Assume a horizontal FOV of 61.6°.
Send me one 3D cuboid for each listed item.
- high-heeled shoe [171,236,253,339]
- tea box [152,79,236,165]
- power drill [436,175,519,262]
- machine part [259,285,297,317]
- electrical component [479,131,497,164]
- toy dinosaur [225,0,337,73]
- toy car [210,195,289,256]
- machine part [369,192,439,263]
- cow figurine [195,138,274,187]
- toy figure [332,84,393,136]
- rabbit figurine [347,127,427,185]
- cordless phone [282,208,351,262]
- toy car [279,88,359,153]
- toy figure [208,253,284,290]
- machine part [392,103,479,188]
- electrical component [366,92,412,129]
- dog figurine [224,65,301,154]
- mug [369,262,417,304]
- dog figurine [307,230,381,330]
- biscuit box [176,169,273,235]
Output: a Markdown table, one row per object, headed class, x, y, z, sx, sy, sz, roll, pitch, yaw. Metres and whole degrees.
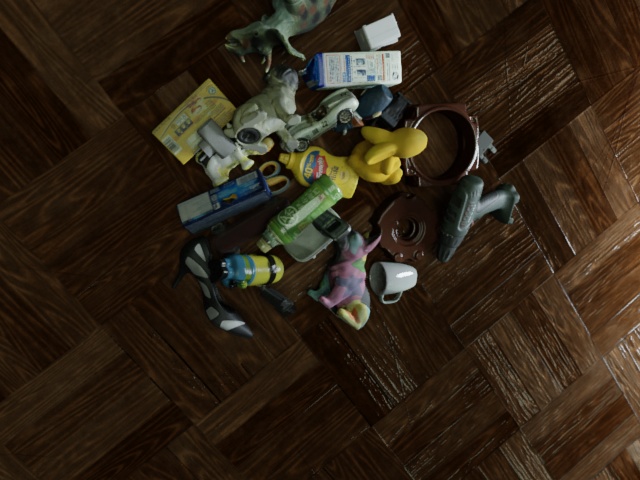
| class | x | y | z | sx | sy | sz | roll | pitch | yaw |
| --- | --- | --- | --- | --- | --- | --- | --- | --- | --- |
| high-heeled shoe | -0.223 | 0.107 | 1.226 | 0.248 | 0.086 | 0.145 | 37 | 96 | -8 |
| tea box | -0.270 | -0.255 | 1.162 | 0.169 | 0.068 | 0.098 | -43 | 110 | -5 |
| power drill | 0.391 | -0.060 | 1.350 | 0.207 | 0.086 | 0.231 | -10 | 124 | -23 |
| machine part | -0.094 | 0.146 | 1.253 | 0.084 | 0.138 | 0.039 | 26 | 77 | 19 |
| electrical component | 0.409 | -0.244 | 1.377 | 0.094 | 0.021 | 0.063 | 41 | 88 | -19 |
| toy dinosaur | -0.028 | -0.525 | 1.152 | 0.405 | 0.131 | 0.192 | -49 | 143 | -22 |
| toy car | -0.159 | -0.036 | 1.240 | 0.202 | 0.053 | 0.089 | -32 | 122 | -9 |
| machine part | 0.212 | -0.031 | 1.344 | 0.179 | 0.056 | 0.179 | -2 | 99 | -15 |
| cow figurine | -0.189 | -0.197 | 1.198 | 0.167 | 0.068 | 0.098 | -36 | 96 | -9 |
| toy figure | 0.095 | -0.297 | 1.243 | 0.154 | 0.064 | 0.057 | -32 | 144 | 29 |
| rabbit figurine | 0.153 | -0.209 | 1.208 | 0.162 | 0.173 | 0.122 | 9 | 72 | -44 |
| cordless phone | -0.003 | -0.004 | 1.221 | 0.146 | 0.184 | 0.088 | -40 | 112 | -6 |
| toy car | -0.006 | -0.266 | 1.211 | 0.202 | 0.074 | 0.056 | -32 | 132 | 6 |
| toy figure | -0.161 | 0.070 | 1.210 | 0.180 | 0.089 | 0.082 | 7 | 90 | -51 |
| machine part | 0.283 | -0.231 | 1.311 | 0.201 | 0.087 | 0.201 | -6 | 100 | -14 |
| electrical component | 0.154 | -0.290 | 1.270 | 0.047 | 0.075 | 0.119 | 36 | 85 | -18 |
| dog figurine | -0.124 | -0.295 | 1.160 | 0.172 | 0.121 | 0.191 | 0 | 57 | -18 |
| mug | 0.189 | 0.105 | 1.350 | 0.107 | 0.081 | 0.109 | -4 | 99 | -25 |
| dog figurine | 0.085 | 0.083 | 1.305 | 0.191 | 0.108 | 0.219 | 38 | 86 | -18 |
| biscuit box | -0.208 | -0.084 | 1.183 | 0.203 | 0.062 | 0.059 | -23 | 70 | 2 |
